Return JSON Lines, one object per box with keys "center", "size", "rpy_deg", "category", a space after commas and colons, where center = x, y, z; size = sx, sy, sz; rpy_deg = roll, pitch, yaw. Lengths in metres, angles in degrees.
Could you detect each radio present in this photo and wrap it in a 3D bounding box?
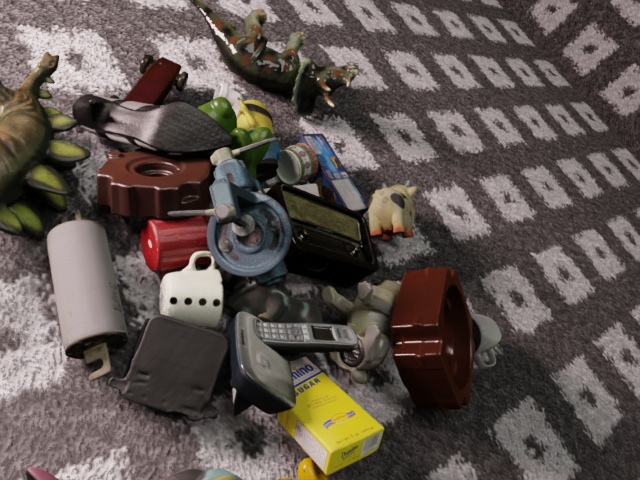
{"center": [-0.002, -0.003, 0.932], "size": [0.229, 0.073, 0.131], "rpy_deg": [17, 47, -43], "category": "radio"}

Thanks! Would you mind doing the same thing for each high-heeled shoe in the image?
{"center": [-0.273, -0.179, 0.874], "size": [0.249, 0.145, 0.086], "rpy_deg": [16, 85, -19], "category": "high-heeled shoe"}

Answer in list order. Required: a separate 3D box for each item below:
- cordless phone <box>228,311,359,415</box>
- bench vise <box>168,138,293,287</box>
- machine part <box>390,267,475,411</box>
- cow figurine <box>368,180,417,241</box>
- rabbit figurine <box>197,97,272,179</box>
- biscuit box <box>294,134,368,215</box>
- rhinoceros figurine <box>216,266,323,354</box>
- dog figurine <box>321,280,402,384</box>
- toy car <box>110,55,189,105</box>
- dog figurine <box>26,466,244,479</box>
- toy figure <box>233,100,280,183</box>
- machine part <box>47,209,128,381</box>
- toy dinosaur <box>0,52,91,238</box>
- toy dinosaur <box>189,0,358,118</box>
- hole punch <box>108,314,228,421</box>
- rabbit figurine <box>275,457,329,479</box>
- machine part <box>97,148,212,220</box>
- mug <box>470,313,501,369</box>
{"center": [-0.030, 0.162, 0.723], "size": [0.184, 0.088, 0.147], "rpy_deg": [1, 26, -12], "category": "cordless phone"}
{"center": [-0.110, -0.044, 0.748], "size": [0.129, 0.240, 0.223], "rpy_deg": [-11, 83, 4], "category": "bench vise"}
{"center": [0.192, 0.162, 0.900], "size": [0.200, 0.087, 0.201], "rpy_deg": [64, 31, -31], "category": "machine part"}
{"center": [0.149, -0.064, 1.088], "size": [0.195, 0.086, 0.127], "rpy_deg": [6, 79, -69], "category": "cow figurine"}
{"center": [-0.156, -0.153, 0.946], "size": [0.121, 0.159, 0.170], "rpy_deg": [-28, 90, -55], "category": "rabbit figurine"}
{"center": [0.015, -0.122, 1.086], "size": [0.059, 0.063, 0.203], "rpy_deg": [-13, 64, -40], "category": "biscuit box"}
{"center": [-0.080, 0.097, 0.834], "size": [0.190, 0.073, 0.112], "rpy_deg": [29, 46, -12], "category": "rhinoceros figurine"}
{"center": [0.102, 0.148, 0.915], "size": [0.190, 0.121, 0.172], "rpy_deg": [12, 82, -50], "category": "dog figurine"}
{"center": [-0.311, -0.264, 0.978], "size": [0.089, 0.053, 0.202], "rpy_deg": [21, 49, -6], "category": "toy car"}
{"center": [-0.204, 0.291, 0.569], "size": [0.219, 0.108, 0.191], "rpy_deg": [34, 44, -3], "category": "dog figurine"}
{"center": [-0.122, -0.192, 1.035], "size": [0.089, 0.082, 0.180], "rpy_deg": [9, 46, -44], "category": "toy figure"}
{"center": [-0.304, 0.062, 0.701], "size": [0.079, 0.079, 0.243], "rpy_deg": [-2, 57, -36], "category": "machine part"}
{"center": [-0.436, -0.102, 0.727], "size": [0.198, 0.105, 0.471], "rpy_deg": [25, 50, -22], "category": "toy dinosaur"}
{"center": [-0.127, -0.394, 1.175], "size": [0.405, 0.131, 0.192], "rpy_deg": [17, 47, -15], "category": "toy dinosaur"}
{"center": [-0.193, 0.164, 0.705], "size": [0.142, 0.092, 0.115], "rpy_deg": [24, 75, -21], "category": "hole punch"}
{"center": [-0.012, 0.364, 0.660], "size": [0.173, 0.122, 0.162], "rpy_deg": [14, 39, -45], "category": "rabbit figurine"}
{"center": [-0.249, -0.091, 0.820], "size": [0.179, 0.056, 0.179], "rpy_deg": [6, 29, -3], "category": "machine part"}
{"center": [0.306, 0.190, 1.028], "size": [0.107, 0.081, 0.110], "rpy_deg": [3, 51, -44], "category": "mug"}
